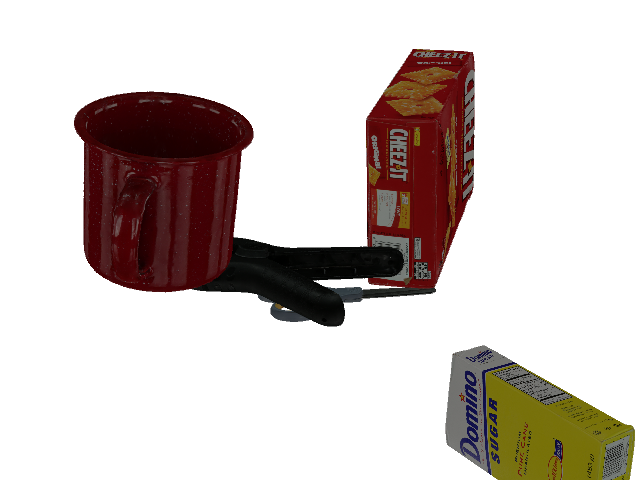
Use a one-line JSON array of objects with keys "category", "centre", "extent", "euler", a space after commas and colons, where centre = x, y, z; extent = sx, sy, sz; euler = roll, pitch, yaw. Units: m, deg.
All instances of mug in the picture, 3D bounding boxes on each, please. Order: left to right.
[{"category": "mug", "centre": [-0.087, -0.020, 0.563], "extent": [0.093, 0.081, 0.117], "euler": [8, 28, 1]}]

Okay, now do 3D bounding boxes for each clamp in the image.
[{"category": "clamp", "centre": [-0.050, 0.025, 0.838], "extent": [0.210, 0.036, 0.164], "euler": [6, 14, 12]}]

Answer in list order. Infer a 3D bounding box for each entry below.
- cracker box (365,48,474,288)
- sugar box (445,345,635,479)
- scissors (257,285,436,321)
[{"category": "cracker box", "centre": [0.100, -0.075, 1.015], "extent": [0.072, 0.164, 0.213], "euler": [5, 27, 15]}, {"category": "sugar box", "centre": [0.176, 0.163, 0.886], "extent": [0.048, 0.093, 0.176], "euler": [-11, 22, -34]}, {"category": "scissors", "centre": [0.029, 0.068, 1.184], "extent": [0.202, 0.016, 0.096], "euler": [3, 22, 4]}]
